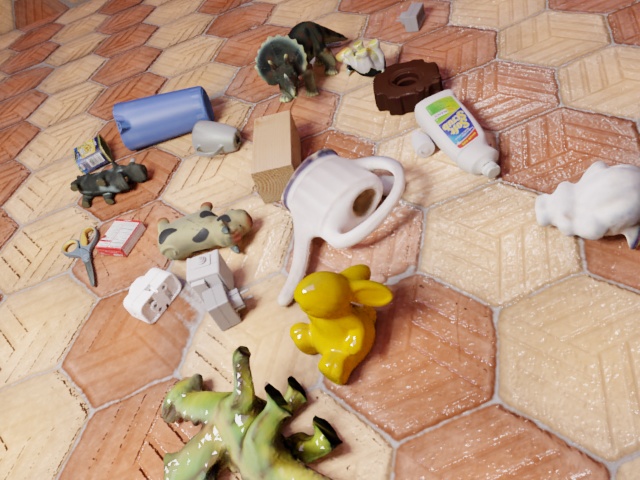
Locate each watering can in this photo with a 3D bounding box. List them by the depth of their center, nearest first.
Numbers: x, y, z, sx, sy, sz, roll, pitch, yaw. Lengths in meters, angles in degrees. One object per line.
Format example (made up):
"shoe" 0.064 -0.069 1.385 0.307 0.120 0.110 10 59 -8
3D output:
"watering can" 0.003 -0.049 0.974 0.350 0.102 0.227 -43 46 -10

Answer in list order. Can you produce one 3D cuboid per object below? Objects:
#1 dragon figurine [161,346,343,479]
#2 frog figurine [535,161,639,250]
"dragon figurine" -0.107 0.308 0.689 0.243 0.120 0.417 -45 44 0
"frog figurine" 0.432 -0.064 0.818 0.160 0.121 0.139 15 73 18
